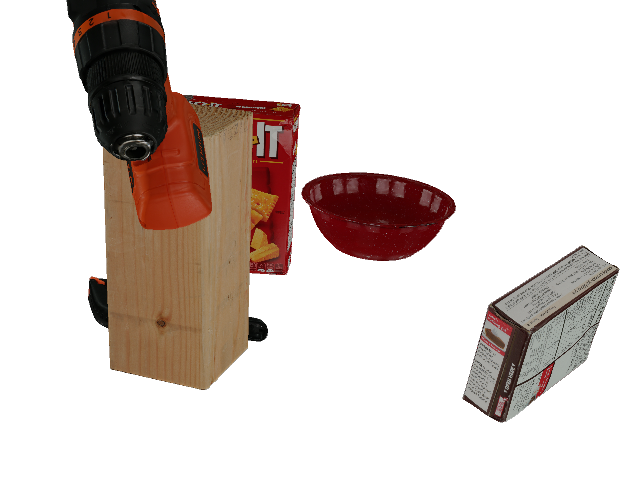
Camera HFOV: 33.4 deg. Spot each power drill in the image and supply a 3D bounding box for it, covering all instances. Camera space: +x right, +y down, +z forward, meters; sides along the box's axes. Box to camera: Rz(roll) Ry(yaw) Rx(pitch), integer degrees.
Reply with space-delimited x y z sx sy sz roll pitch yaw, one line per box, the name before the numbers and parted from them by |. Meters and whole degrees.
power drill | -0.111 -0.087 0.675 0.057 0.184 0.187 -10 -32 -3

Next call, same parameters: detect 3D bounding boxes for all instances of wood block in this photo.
wood block | -0.112 0.001 0.851 0.091 0.206 0.090 10 22 17

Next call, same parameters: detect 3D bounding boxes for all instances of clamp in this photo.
clamp | -0.185 0.088 1.158 0.210 0.036 0.164 18 20 26

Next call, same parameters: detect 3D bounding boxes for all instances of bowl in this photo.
bowl | 0.059 -0.021 1.120 0.162 0.055 0.162 4 21 -2

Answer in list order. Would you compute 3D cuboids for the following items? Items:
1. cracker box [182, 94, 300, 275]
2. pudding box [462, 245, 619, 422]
cracker box | -0.115 -0.067 1.344 0.164 0.214 0.072 5 21 2
pudding box | 0.155 0.065 0.748 0.039 0.090 0.113 33 43 31
